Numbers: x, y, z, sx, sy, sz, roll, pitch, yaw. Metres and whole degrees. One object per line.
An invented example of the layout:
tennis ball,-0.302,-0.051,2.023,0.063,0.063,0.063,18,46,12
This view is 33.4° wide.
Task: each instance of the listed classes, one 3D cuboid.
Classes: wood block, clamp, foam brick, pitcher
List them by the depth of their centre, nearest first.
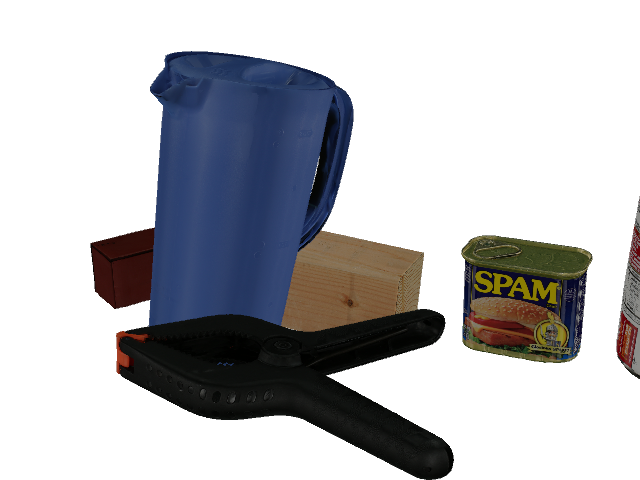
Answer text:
clamp,-0.017,0.075,0.651,0.210,0.036,0.164,9,24,9
pitcher,-0.063,-0.025,0.863,0.149,0.243,0.145,11,18,3
foam brick,-0.173,0.024,1.022,0.078,0.051,0.053,-15,25,-30
wood block,-0.001,0.046,1.180,0.206,0.091,0.090,13,24,19

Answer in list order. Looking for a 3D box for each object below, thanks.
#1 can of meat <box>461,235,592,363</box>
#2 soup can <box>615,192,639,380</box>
can of meat,0.167,0.049,0.877,0.102,0.084,0.057,9,24,23
soup can,0.195,0.021,0.560,0.068,0.102,0.068,1,25,-1
